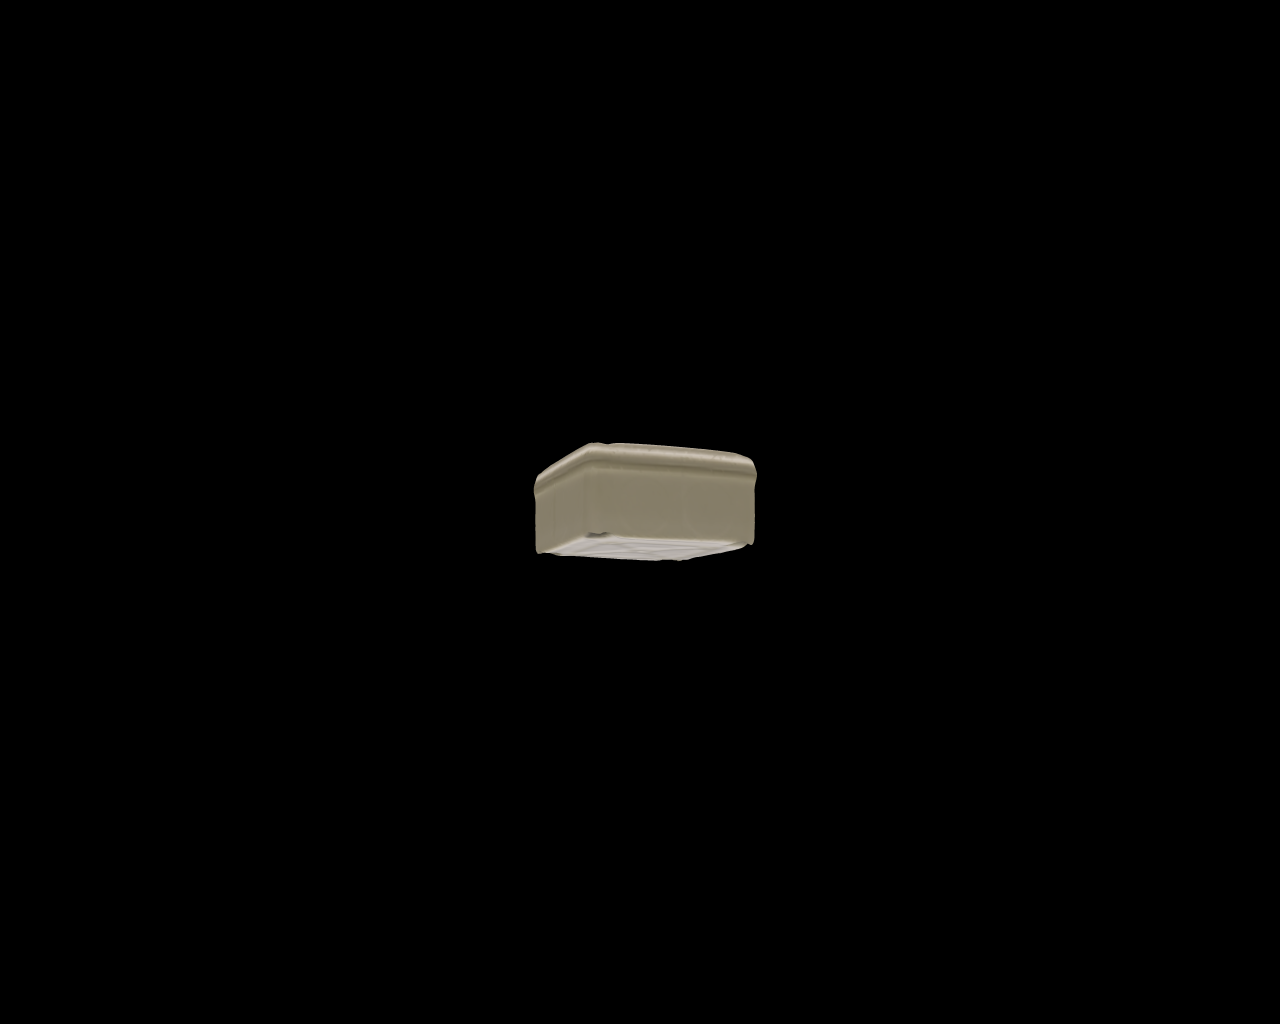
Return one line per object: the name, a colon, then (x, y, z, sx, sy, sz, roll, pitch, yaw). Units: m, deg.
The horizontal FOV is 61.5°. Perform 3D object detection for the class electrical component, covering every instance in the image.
electrical component: (0.001, -0.003, 0.650, 0.109, 0.056, 0.108, 4, -10, -23)
